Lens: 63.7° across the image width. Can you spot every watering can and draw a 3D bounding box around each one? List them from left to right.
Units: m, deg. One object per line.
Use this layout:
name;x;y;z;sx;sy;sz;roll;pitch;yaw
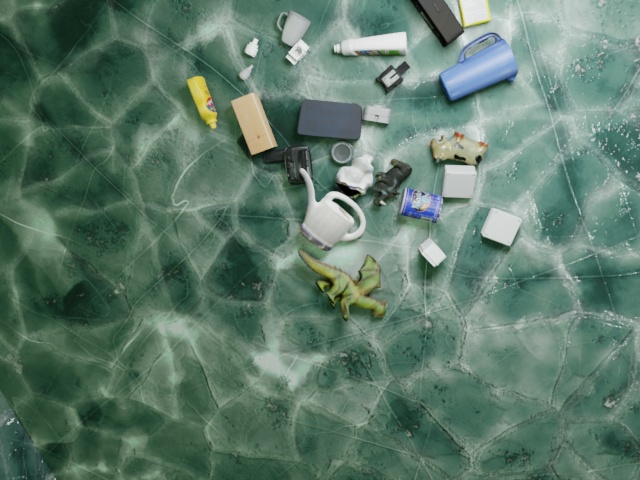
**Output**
watering can;0.006;-0.096;1.905;0.345;0.106;0.222;37;104;-18

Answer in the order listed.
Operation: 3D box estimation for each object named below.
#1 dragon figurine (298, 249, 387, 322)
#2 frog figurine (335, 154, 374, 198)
dragon figurine;0.117;0.149;1.976;0.243;0.122;0.408;-34;98;-6
frog figurine;0.133;-0.241;1.897;0.138;0.120;0.162;14;65;17
